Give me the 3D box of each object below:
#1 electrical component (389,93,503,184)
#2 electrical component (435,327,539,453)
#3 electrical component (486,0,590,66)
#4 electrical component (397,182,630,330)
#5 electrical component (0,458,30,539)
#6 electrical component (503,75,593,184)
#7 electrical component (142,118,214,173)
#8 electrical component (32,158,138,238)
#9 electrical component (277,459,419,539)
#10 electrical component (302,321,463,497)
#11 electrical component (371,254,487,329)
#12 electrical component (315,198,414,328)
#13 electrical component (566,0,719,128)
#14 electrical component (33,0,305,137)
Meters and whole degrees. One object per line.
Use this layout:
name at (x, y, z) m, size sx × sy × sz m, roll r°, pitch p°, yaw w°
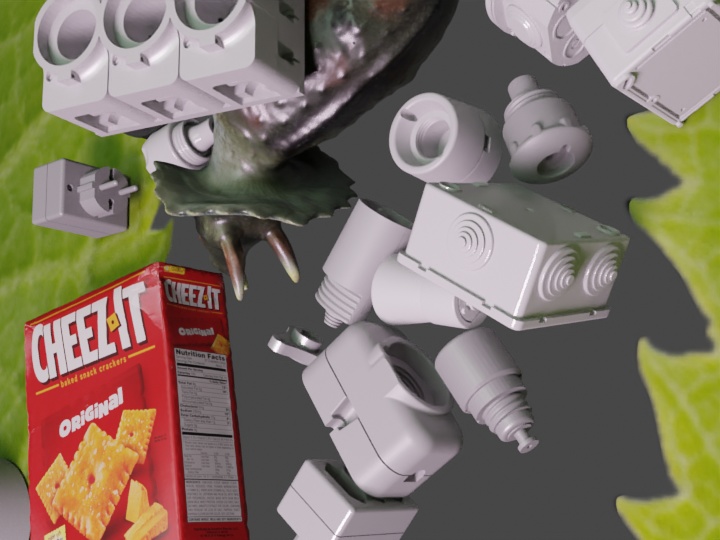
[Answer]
electrical component at (0.051, -0.077, 0.651) m, size 0.055 × 0.047 × 0.055 m, roll -9°, pitch 76°, yaw 38°
electrical component at (0.075, 0.068, 0.607) m, size 0.040 × 0.040 × 0.078 m, roll -47°, pitch 56°, yaw 22°
electrical component at (0.114, -0.158, 0.596) m, size 0.051 × 0.080 × 0.080 m, roll 48°, pitch 111°, yaw 29°
electrical component at (0.084, -0.011, 0.579) m, size 0.100 × 0.100 × 0.048 m, roll 32°, pitch 114°, yaw 39°
electrical component at (-0.332, 0.211, 0.897) m, size 0.108 × 0.060 × 0.108 m, roll -9°, pitch 76°, yaw 38°
electrical component at (0.102, -0.083, 0.614) m, size 0.048 × 0.048 × 0.062 m, roll -36°, pitch 52°, yaw 29°
electrical component at (-0.129, -0.093, 0.804) m, size 0.062 × 0.043 × 0.043 m, roll -26°, pitch 66°, yaw 31°
electrical component at (-0.208, -0.059, 0.847) m, size 0.077 × 0.066 × 0.047 m, roll -11°, pitch 74°, yaw 37°
electrical component at (-0.016, 0.158, 0.647) m, size 0.047 × 0.066 × 0.076 m, roll 40°, pitch 107°, yaw 37°
electrical component at (0.016, 0.080, 0.644) m, size 0.059 × 0.054 × 0.095 m, roll -45°, pitch 57°, yaw 24°
electrical component at (0.044, 0.014, 0.636) m, size 0.065 × 0.044 × 0.044 m, roll 7°, pitch 85°, yaw 45°
electrical component at (0.000, 0.000, 0.680) m, size 0.043 × 0.043 × 0.081 m, roll 38°, pitch 105°, yaw 37°
electrical component at (0.152, -0.124, 0.546) m, size 0.062 × 0.096 × 0.061 m, roll -41°, pitch 58°, yaw 26°
electrical component at (-0.112, -0.140, 0.629) m, size 0.150 × 0.062 × 0.089 m, roll -7°, pitch 77°, yaw 27°
